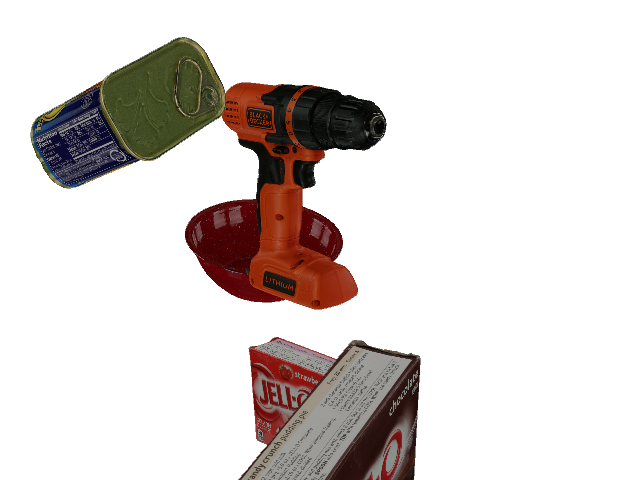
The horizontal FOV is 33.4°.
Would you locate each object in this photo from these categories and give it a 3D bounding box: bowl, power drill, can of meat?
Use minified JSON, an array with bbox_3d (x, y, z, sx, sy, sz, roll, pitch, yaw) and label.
[{"bbox_3d":[-0.059,0.017,1.099,0.162,0.055,0.162,4,29,-3],"label":"bowl"},{"bbox_3d":[-0.011,-0.040,0.911,0.057,0.188,0.185,-16,21,-37],"label":"power drill"},{"bbox_3d":[-0.125,-0.081,0.687,0.084,0.057,0.101,-16,18,40],"label":"can of meat"}]

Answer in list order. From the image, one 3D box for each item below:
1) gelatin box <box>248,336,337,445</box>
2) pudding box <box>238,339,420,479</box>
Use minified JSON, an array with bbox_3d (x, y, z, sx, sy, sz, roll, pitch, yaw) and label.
[{"bbox_3d":[-0.012,0.114,0.742,0.030,0.073,0.089,-17,21,-40],"label":"gelatin box"},{"bbox_3d":[0.006,0.110,0.461,0.039,0.090,0.113,14,33,21],"label":"pudding box"}]
